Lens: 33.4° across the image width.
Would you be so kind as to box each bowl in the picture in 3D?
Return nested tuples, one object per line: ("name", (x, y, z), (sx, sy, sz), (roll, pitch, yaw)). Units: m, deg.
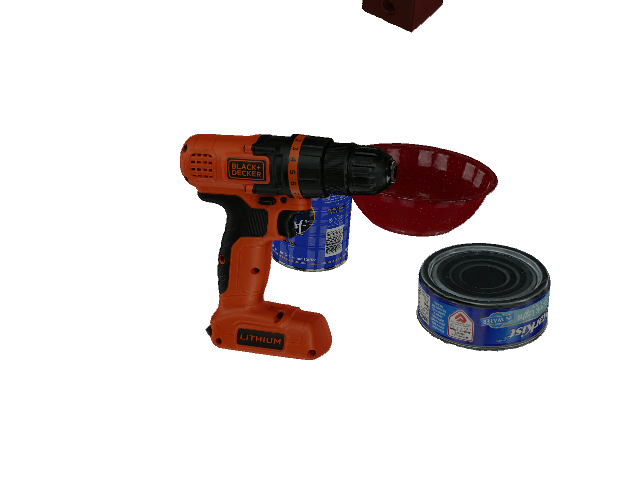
("bowl", (0.095, -0.047, 1.080), (0.162, 0.055, 0.162), (4, 24, -2))

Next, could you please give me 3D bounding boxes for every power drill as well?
("power drill", (-0.027, 0.003, 0.897), (0.185, 0.188, 0.057), (6, 15, 19))

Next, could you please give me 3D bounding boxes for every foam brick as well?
("foam brick", (0.070, -0.222, 0.879), (0.053, 0.078, 0.051), (29, 56, 21))

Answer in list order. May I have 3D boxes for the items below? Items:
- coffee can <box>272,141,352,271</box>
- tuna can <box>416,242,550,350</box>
("coffee can", (-0.010, -0.046, 1.355), (0.103, 0.140, 0.103), (3, 28, -2))
("tuna can", (0.106, 0.035, 0.695), (0.086, 0.034, 0.086), (-1, 28, 0))
